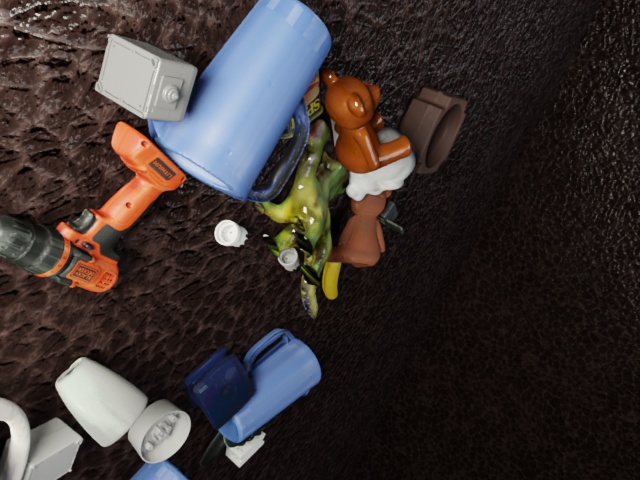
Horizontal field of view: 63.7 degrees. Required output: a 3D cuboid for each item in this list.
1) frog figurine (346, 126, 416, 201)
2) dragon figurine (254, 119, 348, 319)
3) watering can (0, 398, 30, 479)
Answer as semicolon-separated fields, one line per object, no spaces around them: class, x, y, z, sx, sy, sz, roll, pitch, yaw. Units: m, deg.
frog figurine;0.116;-0.156;1.074;0.161;0.124;0.135;-44;119;-12
dragon figurine;0.003;-0.049;0.977;0.247;0.123;0.400;-55;151;-32
watering can;-0.440;0.324;0.550;0.225;0.105;0.344;-3;120;-60
